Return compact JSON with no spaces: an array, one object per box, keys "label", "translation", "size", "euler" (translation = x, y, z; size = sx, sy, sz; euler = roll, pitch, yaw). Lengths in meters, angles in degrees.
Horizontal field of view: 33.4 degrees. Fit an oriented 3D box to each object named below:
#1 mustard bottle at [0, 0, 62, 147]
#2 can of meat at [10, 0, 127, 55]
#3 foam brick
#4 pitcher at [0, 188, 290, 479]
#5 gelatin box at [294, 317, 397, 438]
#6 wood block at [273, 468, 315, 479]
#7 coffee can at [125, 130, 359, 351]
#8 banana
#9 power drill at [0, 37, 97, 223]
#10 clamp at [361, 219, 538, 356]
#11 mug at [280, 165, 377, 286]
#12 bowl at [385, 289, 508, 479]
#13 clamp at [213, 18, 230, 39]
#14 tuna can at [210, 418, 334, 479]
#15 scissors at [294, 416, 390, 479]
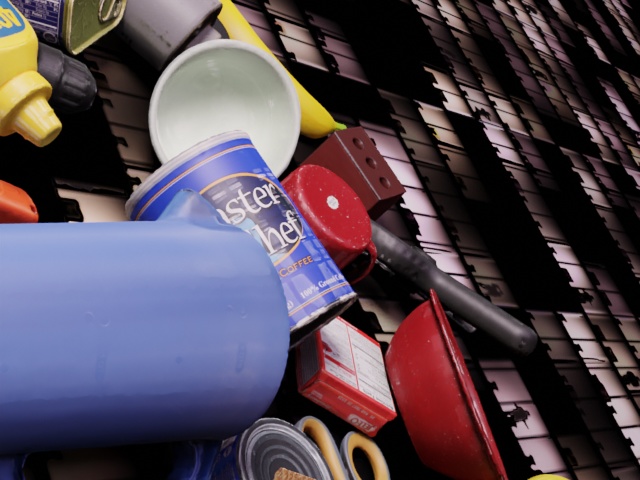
[{"label":"mustard bottle","translation":[-0.219,-0.126,0.606],"size":[0.191,0.058,0.096],"euler":[46,30,2]},{"label":"can of meat","translation":[-0.197,-0.183,0.776],"size":[0.084,0.057,0.102],"euler":[17,31,7]},{"label":"foam brick","translation":[0.030,-0.056,0.970],"size":[0.078,0.051,0.052],"euler":[56,31,10]},{"label":"pitcher","translation":[-0.141,0.061,0.559],"size":[0.242,0.145,0.149],"euler":[2,43,-48]},{"label":"gelatin box","translation":[0.016,0.096,0.796],"size":[0.073,0.030,0.089],"euler":[34,24,-25]},{"label":"wood block","translation":[0.056,0.220,0.614],"size":[0.206,0.091,0.090],"euler":[32,74,-18]},{"label":"coffee can","translation":[-0.054,0.010,0.736],"size":[0.140,0.103,0.102],"euler":[56,31,9]},{"label":"banana","translation":[-0.053,-0.160,0.996],"size":[0.198,0.037,0.069],"euler":[48,12,-6]},{"label":"power drill","translation":[-0.218,-0.077,0.664],"size":[0.184,0.057,0.188],"euler":[20,39,-35]},{"label":"clamp","translation":[0.086,0.030,0.909],"size":[0.210,0.036,0.165],"euler":[36,-4,-15]},{"label":"mug","translation":[-0.005,0.001,0.831],"size":[0.117,0.082,0.093],"euler":[31,35,-29]},{"label":"bowl","translation":[0.091,0.121,0.817],"size":[0.162,0.055,0.162],"euler":[-21,90,-83]},{"label":"clamp","translation":[-0.134,-0.205,0.932],"size":[0.120,0.039,0.171],"euler":[-5,62,-40]},{"label":"tuna can","translation":[-0.029,0.157,0.677],"size":[0.086,0.034,0.086],"euler":[33,35,-27]},{"label":"scissors","translation":[0.042,0.210,0.731],"size":[0.096,0.016,0.202],"euler":[-4,60,-55]}]
